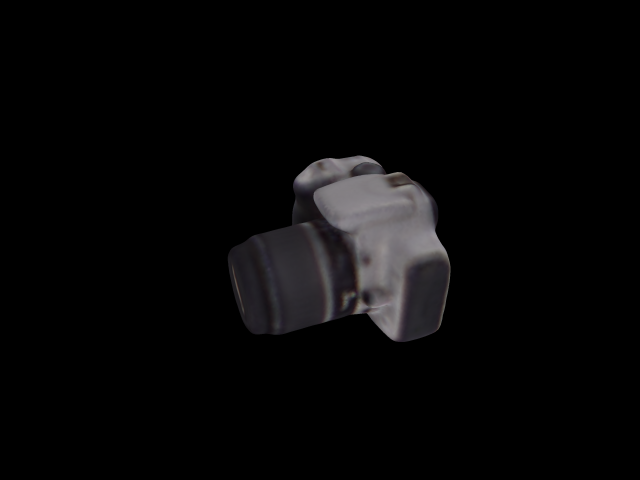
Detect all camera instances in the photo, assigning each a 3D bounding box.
[{"bbox_3d":[0.004,0.001,0.400,0.137,0.101,0.142,-14,40,-17],"label":"camera"}]
